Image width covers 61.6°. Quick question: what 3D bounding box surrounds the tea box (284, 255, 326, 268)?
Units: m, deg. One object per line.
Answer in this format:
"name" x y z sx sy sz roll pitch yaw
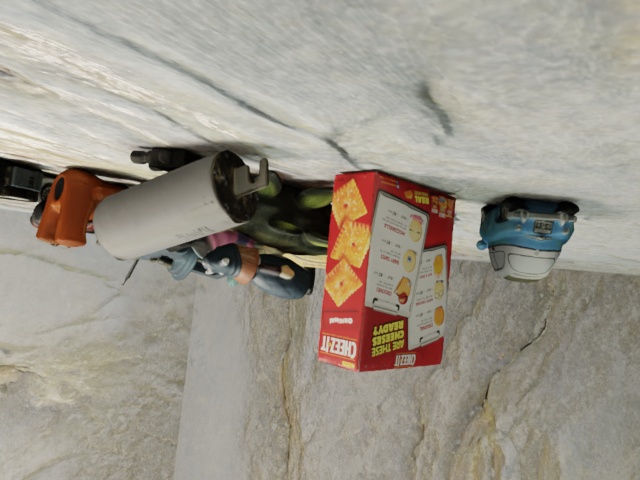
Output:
"tea box" -0.002 -0.003 1.016 0.170 0.098 0.068 6 -145 -10

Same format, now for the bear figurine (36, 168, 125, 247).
"bear figurine" -0.329 -0.041 0.865 0.120 0.132 0.195 6 172 42

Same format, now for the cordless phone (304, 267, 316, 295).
"cordless phone" -0.019 0.055 1.334 0.089 0.184 0.146 1 161 1

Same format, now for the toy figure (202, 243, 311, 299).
"toy figure" -0.086 0.040 0.725 0.154 0.064 0.058 23 -146 -30

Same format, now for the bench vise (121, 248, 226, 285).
"bench vise" -0.291 0.036 1.138 0.240 0.129 0.224 26 147 -33

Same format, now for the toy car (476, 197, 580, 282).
"toy car" 0.265 0.003 0.687 0.109 0.103 0.161 5 179 5

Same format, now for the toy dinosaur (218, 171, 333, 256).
"toy dinosaur" -0.033 -0.024 0.757 0.471 0.105 0.199 8 176 -33

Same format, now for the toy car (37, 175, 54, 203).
"toy car" -0.481 -0.086 0.984 0.074 0.056 0.201 12 177 16

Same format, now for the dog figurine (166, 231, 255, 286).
"dog figurine" -0.169 -0.037 0.852 0.108 0.191 0.219 -19 132 37

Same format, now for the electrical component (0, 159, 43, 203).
"electrical component" -0.502 -0.094 0.826 0.134 0.058 0.115 5 179 11

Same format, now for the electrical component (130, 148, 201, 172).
"electrical component" -0.156 -0.085 0.594 0.094 0.021 0.063 6 177 14

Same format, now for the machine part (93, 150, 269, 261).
"machine part" -0.154 -0.033 0.568 0.243 0.079 0.079 -14 168 26

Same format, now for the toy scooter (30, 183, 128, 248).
"toy scooter" -0.419 -0.035 0.955 0.184 0.075 0.135 -16 160 -40
